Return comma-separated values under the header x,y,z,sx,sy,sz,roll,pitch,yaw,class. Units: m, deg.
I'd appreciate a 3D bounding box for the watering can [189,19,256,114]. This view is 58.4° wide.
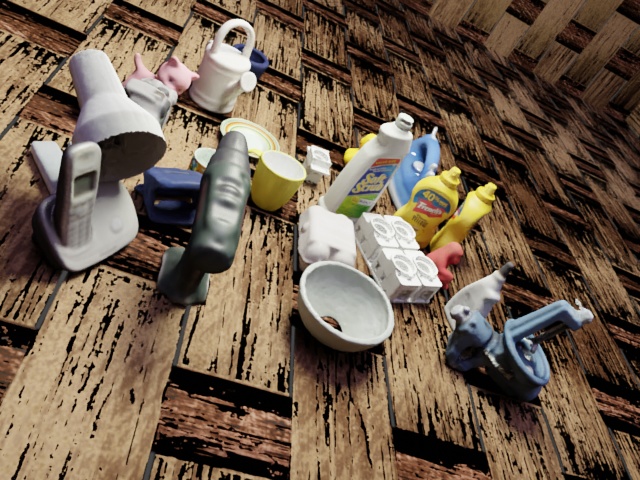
x,y,z,sx,sy,sz,roll,pitch,yaw,class
-0.192,-0.369,1.207,0.172,0.194,0.101,40,36,10,watering can

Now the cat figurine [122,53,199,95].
x,y,z,sx,sy,sz,roll,pitch,yaw,class
-0.309,-0.319,1.121,0.128,0.117,0.067,24,36,-13,cat figurine

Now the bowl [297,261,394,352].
x,y,z,sx,sy,sz,roll,pitch,yaw,class
0.029,0.117,0.906,0.168,0.074,0.167,21,37,-17,bowl

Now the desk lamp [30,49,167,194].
x,y,z,sx,sy,sz,roll,pitch,yaw,class
-0.323,-0.145,0.820,0.118,0.213,0.203,-10,53,-45,desk lamp

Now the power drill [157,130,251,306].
x,y,z,sx,sy,sz,roll,pitch,yaw,class
-0.158,-0.019,0.803,0.076,0.208,0.229,18,38,-20,power drill

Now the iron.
x,y,z,sx,sy,sz,roll,pitch,yaw,class
0.239,-0.161,1.345,0.119,0.141,0.258,25,36,-11,iron

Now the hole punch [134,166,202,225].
x,y,z,sx,sy,sz,roll,pitch,yaw,class
-0.231,-0.086,0.929,0.109,0.091,0.101,2,46,-37,hole punch

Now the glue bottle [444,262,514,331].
x,y,z,sx,sy,sz,roll,pitch,yaw,class
0.297,0.102,1.049,0.037,0.173,0.078,13,39,-26,glue bottle

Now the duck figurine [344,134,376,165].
x,y,z,sx,sy,sz,roll,pitch,yaw,class
0.106,-0.209,1.346,0.077,0.086,0.105,38,35,7,duck figurine

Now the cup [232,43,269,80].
x,y,z,sx,sy,sz,roll,pitch,yaw,class
-0.184,-0.390,1.326,0.091,0.095,0.118,41,36,12,cup

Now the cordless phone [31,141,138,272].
x,y,z,sx,sy,sz,roll,pitch,yaw,class
-0.297,-0.058,0.761,0.094,0.185,0.148,37,35,5,cordless phone

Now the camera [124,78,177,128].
x,y,z,sx,sy,sz,roll,pitch,yaw,class
-0.340,-0.250,1.029,0.137,0.100,0.143,24,36,-13,camera

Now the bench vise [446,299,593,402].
x,y,z,sx,sy,sz,roll,pitch,yaw,class
0.327,0.166,0.956,0.208,0.219,0.121,21,37,-16,bench vise

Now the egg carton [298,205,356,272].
x,y,z,sx,sy,sz,roll,pitch,yaw,class
0.009,0.004,1.030,0.107,0.069,0.150,20,37,-19,egg carton

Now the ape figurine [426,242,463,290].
x,y,z,sx,sy,sz,roll,pitch,yaw,class
0.253,0.043,1.156,0.076,0.092,0.078,36,35,3,ape figurine
